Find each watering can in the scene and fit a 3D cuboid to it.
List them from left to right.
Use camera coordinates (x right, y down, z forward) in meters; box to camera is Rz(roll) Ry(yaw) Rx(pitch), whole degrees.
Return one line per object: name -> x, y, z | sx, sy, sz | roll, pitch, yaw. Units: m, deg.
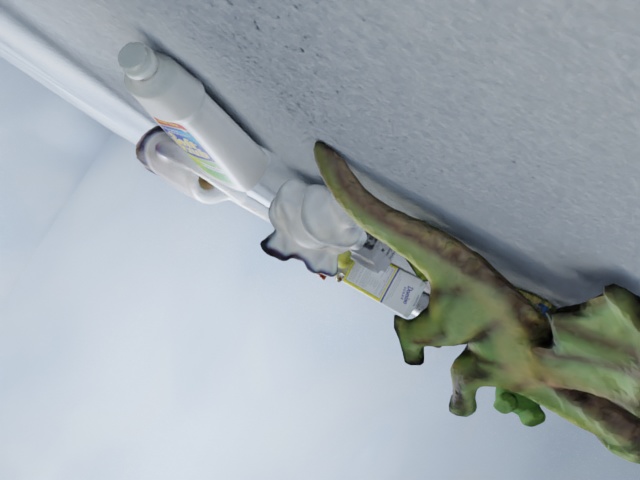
watering can -> -0.234, -0.129, 1.062 | 0.226, 0.104, 0.344 | 30, 177, 23

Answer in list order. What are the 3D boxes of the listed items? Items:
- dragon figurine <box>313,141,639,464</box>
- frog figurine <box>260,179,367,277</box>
dragon figurine -> 0.170, 0.059, 0.446 | 0.406, 0.124, 0.241 | 50, 150, -19
frog figurine -> 0.002, -0.035, 0.686 | 0.138, 0.125, 0.156 | 38, 141, 8
